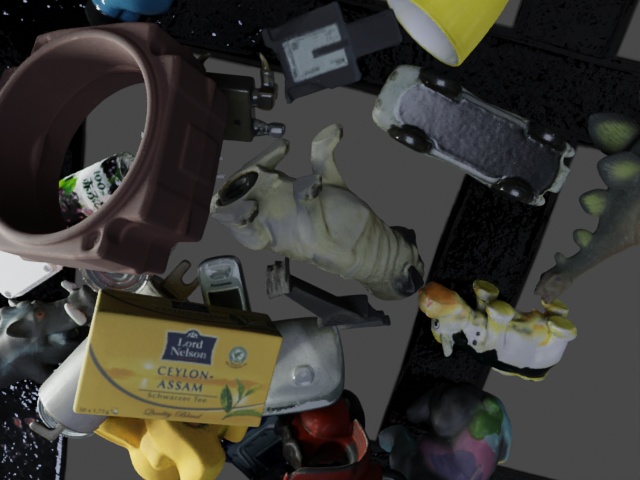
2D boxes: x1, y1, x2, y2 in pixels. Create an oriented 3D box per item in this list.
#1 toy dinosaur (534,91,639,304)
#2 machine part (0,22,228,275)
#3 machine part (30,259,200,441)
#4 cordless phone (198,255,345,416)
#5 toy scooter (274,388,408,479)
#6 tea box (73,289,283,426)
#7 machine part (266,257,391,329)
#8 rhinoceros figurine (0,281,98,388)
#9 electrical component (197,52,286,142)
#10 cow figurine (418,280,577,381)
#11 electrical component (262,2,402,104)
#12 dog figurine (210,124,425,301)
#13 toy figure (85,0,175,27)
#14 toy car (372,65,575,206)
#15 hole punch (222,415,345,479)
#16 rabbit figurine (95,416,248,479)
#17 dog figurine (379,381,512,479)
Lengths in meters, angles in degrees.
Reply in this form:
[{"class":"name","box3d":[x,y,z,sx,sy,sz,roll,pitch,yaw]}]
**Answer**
[{"class":"toy dinosaur","box3d":[0.382,-0.100,0.477,0.471,0.105,0.198,-38,101,11]},{"class":"machine part","box3d":[-0.191,-0.076,0.460,0.202,0.087,0.201,4,79,24]},{"class":"machine part","box3d":[-0.216,0.122,0.585,0.079,0.079,0.243,43,86,-12]},{"class":"cordless phone","box3d":[-0.053,0.096,0.592,0.147,0.089,0.184,-9,106,8]},{"class":"toy scooter","box3d":[0.002,0.234,0.577,0.135,0.184,0.075,-5,118,-24]},{"class":"tea box","box3d":[-0.131,0.112,0.507,0.169,0.068,0.098,11,100,-20]},{"class":"machine part","box3d":[0.003,0.062,0.543,0.084,0.039,0.138,-4,152,47]},{"class":"rhinoceros figurine","box3d":[-0.333,0.116,0.607,0.190,0.073,0.111,-28,125,-8]},{"class":"electrical component","box3d":[-0.086,-0.139,0.524,0.102,0.045,0.078,2,140,6]},{"class":"cow figurine","box3d":[0.181,0.099,0.587,0.167,0.068,0.098,12,117,0]},{"class":"electrical component","box3d":[0.013,-0.180,0.497,0.119,0.048,0.074,-20,109,11]},{"class":"dog figurine","box3d":[-0.001,0.001,0.551,0.172,0.121,0.190,-3,135,40]},{"class":"toy figure","box3d":[-0.146,-0.262,0.459,0.089,0.082,0.180,39,112,-6]},{"class":"toy car","box3d":[0.148,-0.100,0.517,0.202,0.056,0.073,24,105,-7]},{"class":"hole punch","box3d":[-0.053,0.279,0.669,0.142,0.092,0.115,-41,134,14]},{"class":"rabbit figurine","box3d":[-0.185,0.236,0.641,0.162,0.122,0.173,29,129,-5]},{"class":"dog figurine","box3d":[0.143,0.280,0.577,0.108,0.219,0.191,37,110,-14]}]
